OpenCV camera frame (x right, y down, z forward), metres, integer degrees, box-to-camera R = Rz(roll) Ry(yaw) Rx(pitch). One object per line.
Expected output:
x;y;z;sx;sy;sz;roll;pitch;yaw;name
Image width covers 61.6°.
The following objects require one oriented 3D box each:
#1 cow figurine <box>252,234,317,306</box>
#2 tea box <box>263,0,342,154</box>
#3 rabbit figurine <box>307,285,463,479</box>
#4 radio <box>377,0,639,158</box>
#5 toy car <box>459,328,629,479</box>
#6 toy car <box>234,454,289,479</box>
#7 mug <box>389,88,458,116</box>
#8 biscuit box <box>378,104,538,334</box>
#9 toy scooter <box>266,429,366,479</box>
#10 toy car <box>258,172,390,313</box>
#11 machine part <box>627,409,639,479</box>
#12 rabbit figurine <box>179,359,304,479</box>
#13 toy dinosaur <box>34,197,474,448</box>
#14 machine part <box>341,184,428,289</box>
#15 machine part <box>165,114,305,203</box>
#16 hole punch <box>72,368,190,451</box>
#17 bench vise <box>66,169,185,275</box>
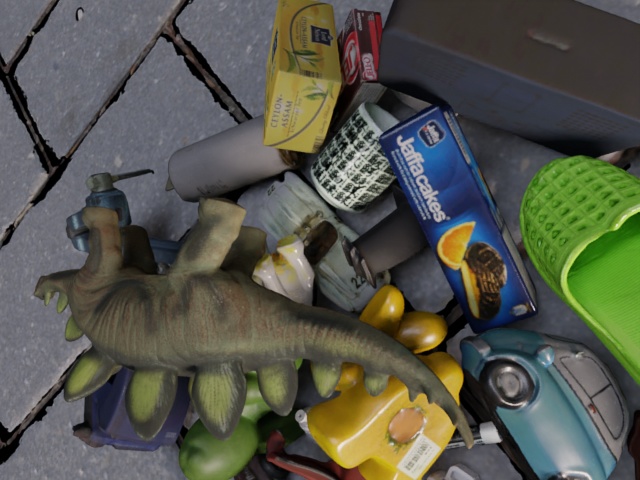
-0.066;0.049;0.612;0.167;0.068;0.098;-4;117;57;cow figurine
-0.023;-0.189;0.606;0.098;0.068;0.170;109;165;-45;tea box
0.046;0.124;0.514;0.162;0.122;0.173;-60;25;-2;rabbit figurine
0.165;-0.145;0.455;0.230;0.131;0.073;22;89;1;radio
0.192;0.133;0.440;0.103;0.109;0.162;-32;73;0;toy car
-0.037;0.313;0.563;0.089;0.053;0.202;-49;61;16;toy car
0.139;-0.190;0.557;0.110;0.080;0.107;24;86;40;mug
0.126;-0.020;0.484;0.063;0.059;0.202;-25;97;24;biscuit box
-0.019;0.258;0.498;0.135;0.075;0.184;38;63;2;toy scooter
-0.001;-0.002;0.611;0.073;0.056;0.202;-50;59;11;toy car
0.312;0.182;0.380;0.180;0.056;0.179;-8;75;31;machine part
-0.089;0.168;0.567;0.121;0.159;0.170;4;62;33;rabbit figurine
-0.103;0.070;0.471;0.472;0.105;0.198;0;74;28;toy dinosaur
0.082;-0.012;0.544;0.139;0.039;0.084;-37;61;-24;machine part
-0.108;-0.104;0.688;0.243;0.079;0.079;-15;71;27;machine part
-0.216;0.190;0.657;0.092;0.142;0.116;-29;54;18;hole punch
-0.224;0.020;0.683;0.241;0.129;0.223;5;98;41;bench vise
